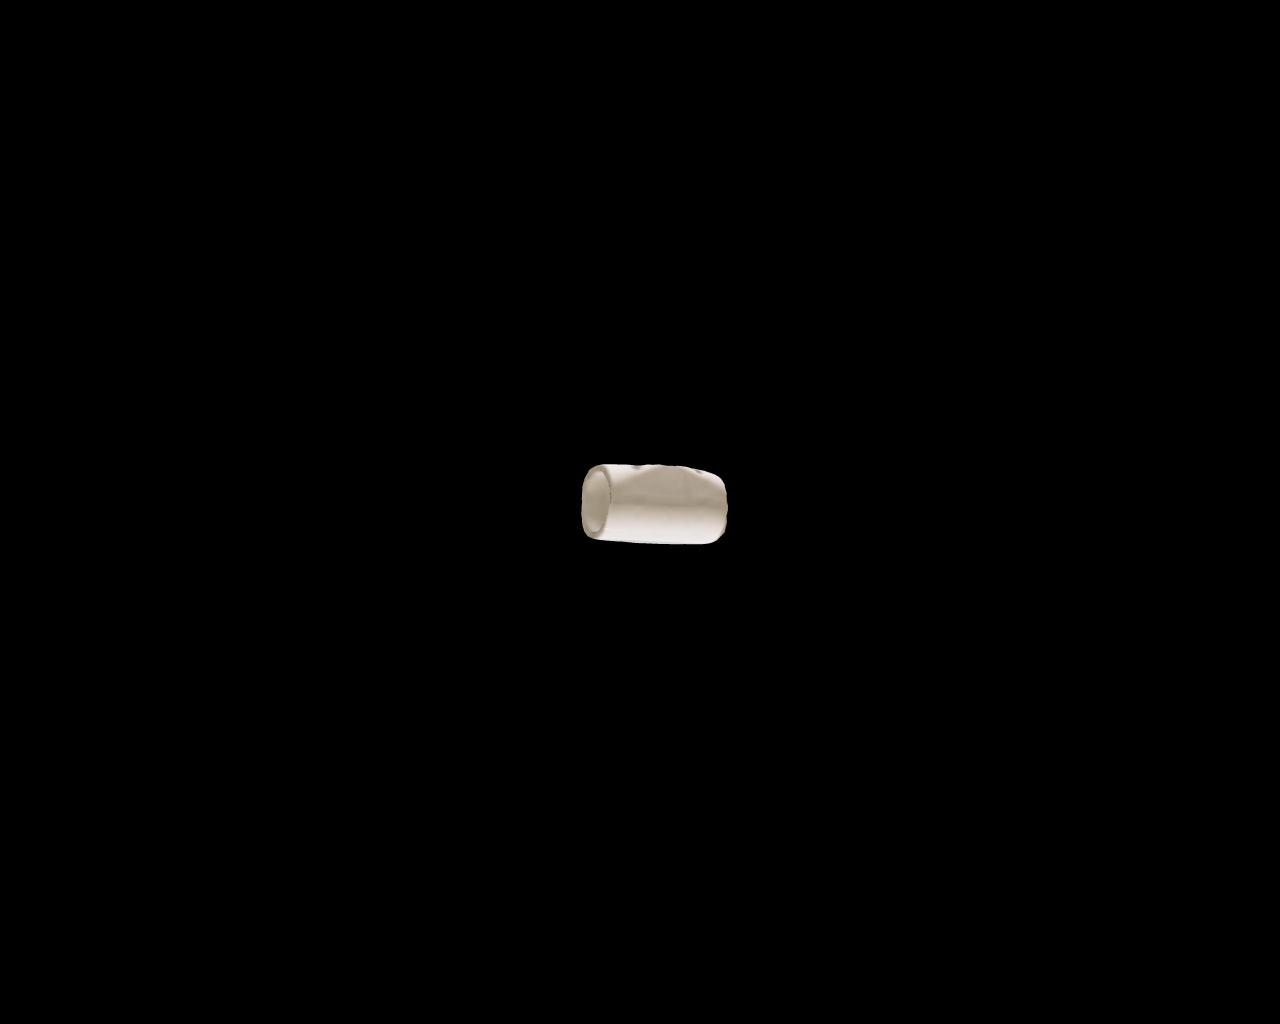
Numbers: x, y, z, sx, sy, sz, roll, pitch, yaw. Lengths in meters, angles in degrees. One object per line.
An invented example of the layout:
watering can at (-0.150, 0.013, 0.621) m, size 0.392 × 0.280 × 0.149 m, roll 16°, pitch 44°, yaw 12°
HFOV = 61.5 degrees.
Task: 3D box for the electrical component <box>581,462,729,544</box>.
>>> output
electrical component at (0.001, -0.003, 0.650) m, size 0.077 × 0.044 × 0.079 m, roll 3°, pitch -7°, yaw -26°
